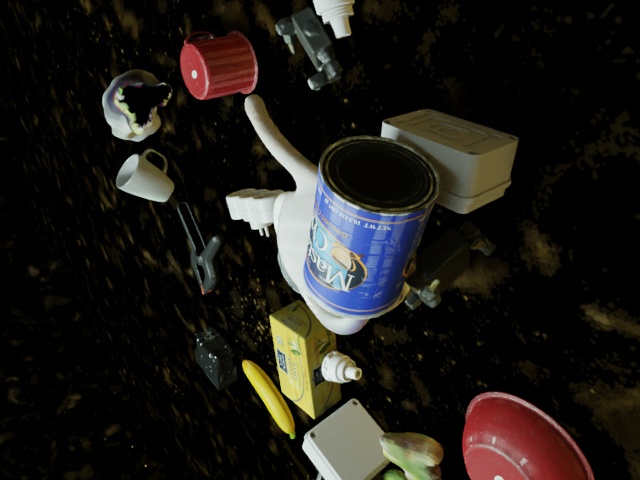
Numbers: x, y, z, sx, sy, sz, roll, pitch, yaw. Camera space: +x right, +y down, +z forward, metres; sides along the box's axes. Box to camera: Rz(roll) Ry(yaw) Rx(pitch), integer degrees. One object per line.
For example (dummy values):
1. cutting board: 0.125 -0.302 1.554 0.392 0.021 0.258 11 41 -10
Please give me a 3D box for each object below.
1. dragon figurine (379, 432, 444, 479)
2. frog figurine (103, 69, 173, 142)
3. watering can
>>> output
1. dragon figurine: 0.199 0.422 0.681 0.411 0.124 0.238 52 137 4
2. frog figurine: -0.374 -0.266 1.036 0.159 0.122 0.138 5 82 62
3. watering can: 0.002 -0.033 0.656 0.224 0.105 0.345 -3 107 54
